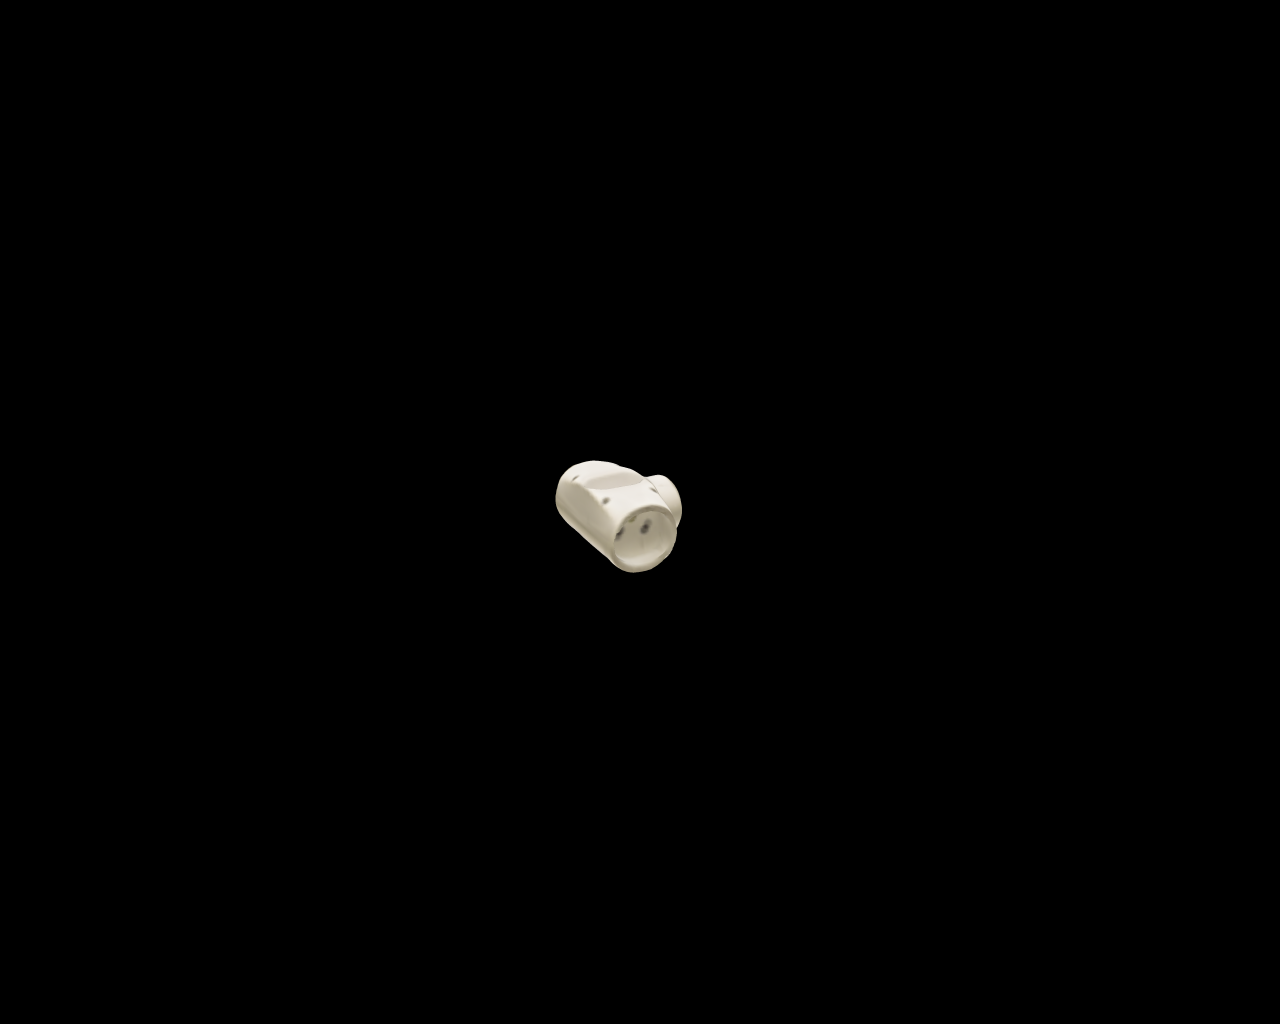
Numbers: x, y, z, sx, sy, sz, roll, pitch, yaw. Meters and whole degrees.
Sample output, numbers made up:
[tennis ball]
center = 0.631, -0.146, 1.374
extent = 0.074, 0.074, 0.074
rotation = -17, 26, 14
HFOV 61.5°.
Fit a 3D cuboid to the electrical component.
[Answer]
[electrical component]
center = 0.001, -0.003, 0.650
extent = 0.079, 0.043, 0.077
rotation = -12, 27, -25
